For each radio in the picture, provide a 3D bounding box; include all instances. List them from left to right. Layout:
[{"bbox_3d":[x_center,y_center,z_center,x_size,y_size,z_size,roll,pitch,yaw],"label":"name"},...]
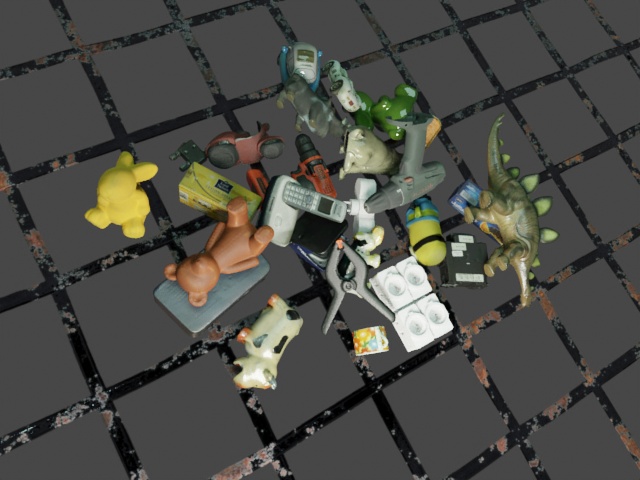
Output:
[{"bbox_3d":[-0.223,0.088,1.135,0.229,0.073,0.131,-42,86,-21],"label":"radio"}]

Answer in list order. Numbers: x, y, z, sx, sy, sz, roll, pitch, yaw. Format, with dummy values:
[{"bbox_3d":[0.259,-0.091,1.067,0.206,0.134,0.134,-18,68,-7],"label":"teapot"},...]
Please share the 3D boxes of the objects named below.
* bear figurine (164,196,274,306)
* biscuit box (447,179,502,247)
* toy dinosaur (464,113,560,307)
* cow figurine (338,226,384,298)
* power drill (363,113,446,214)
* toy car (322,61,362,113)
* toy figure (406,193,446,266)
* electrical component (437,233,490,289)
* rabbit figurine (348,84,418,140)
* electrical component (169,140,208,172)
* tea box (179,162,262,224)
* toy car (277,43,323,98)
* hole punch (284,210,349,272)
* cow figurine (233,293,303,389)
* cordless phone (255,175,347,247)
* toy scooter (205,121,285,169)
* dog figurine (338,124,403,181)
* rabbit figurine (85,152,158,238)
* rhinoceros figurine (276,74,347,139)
[{"bbox_3d":[-0.201,0.026,1.054,0.196,0.132,0.120,-36,77,-28],"label":"bear figurine"},{"bbox_3d":[0.420,-0.063,1.346,0.203,0.063,0.059,39,68,2],"label":"biscuit box"},{"bbox_3d":[0.448,-0.075,1.273,0.198,0.105,0.471,-11,85,-23],"label":"toy dinosaur"},{"bbox_3d":[0.085,0.040,1.215,0.098,0.068,0.167,17,83,-1],"label":"cow figurine"},{"bbox_3d":[0.192,-0.177,1.219,0.232,0.086,0.207,-18,114,-29],"label":"power drill"},{"bbox_3d":[0.054,-0.379,1.318,0.056,0.073,0.202,-31,39,14],"label":"toy car"},{"bbox_3d":[0.249,-0.026,1.275,0.082,0.089,0.180,8,68,-19],"label":"toy figure"},{"bbox_3d":[0.343,0.049,1.293,0.115,0.058,0.134,6,70,-14],"label":"electrical component"},{"bbox_3d":[0.142,-0.310,1.351,0.170,0.121,0.159,19,71,14],"label":"rabbit figurine"},{"bbox_3d":[-0.296,-0.198,1.238,0.094,0.021,0.063,-41,84,-21],"label":"electrical component"},{"bbox_3d":[-0.219,-0.089,1.180,0.170,0.098,0.068,28,68,-5],"label":"tea box"},{"bbox_3d":[-0.048,-0.432,1.335,0.109,0.103,0.161,4,69,-12],"label":"toy car"},{"bbox_3d":[-0.003,-0.004,1.221,0.116,0.092,0.142,29,68,25],"label":"hole punch"},{"bbox_3d":[-0.109,0.222,1.114,0.127,0.085,0.195,36,67,7],"label":"cow figurine"},{"bbox_3d":[-0.040,-0.048,1.162,0.184,0.089,0.146,18,79,-13],"label":"cordless phone"},{"bbox_3d":[-0.170,-0.227,1.241,0.184,0.075,0.135,-7,41,5],"label":"toy scooter"},{"bbox_3d":[0.147,-0.205,1.274,0.191,0.172,0.121,4,82,-5],"label":"dog figurine"},{"bbox_3d":[-0.399,-0.097,1.099,0.122,0.173,0.162,26,72,0],"label":"rabbit figurine"},{"bbox_3d":[-0.016,-0.314,1.298,0.190,0.073,0.112,42,61,-20],"label":"rhinoceros figurine"}]
